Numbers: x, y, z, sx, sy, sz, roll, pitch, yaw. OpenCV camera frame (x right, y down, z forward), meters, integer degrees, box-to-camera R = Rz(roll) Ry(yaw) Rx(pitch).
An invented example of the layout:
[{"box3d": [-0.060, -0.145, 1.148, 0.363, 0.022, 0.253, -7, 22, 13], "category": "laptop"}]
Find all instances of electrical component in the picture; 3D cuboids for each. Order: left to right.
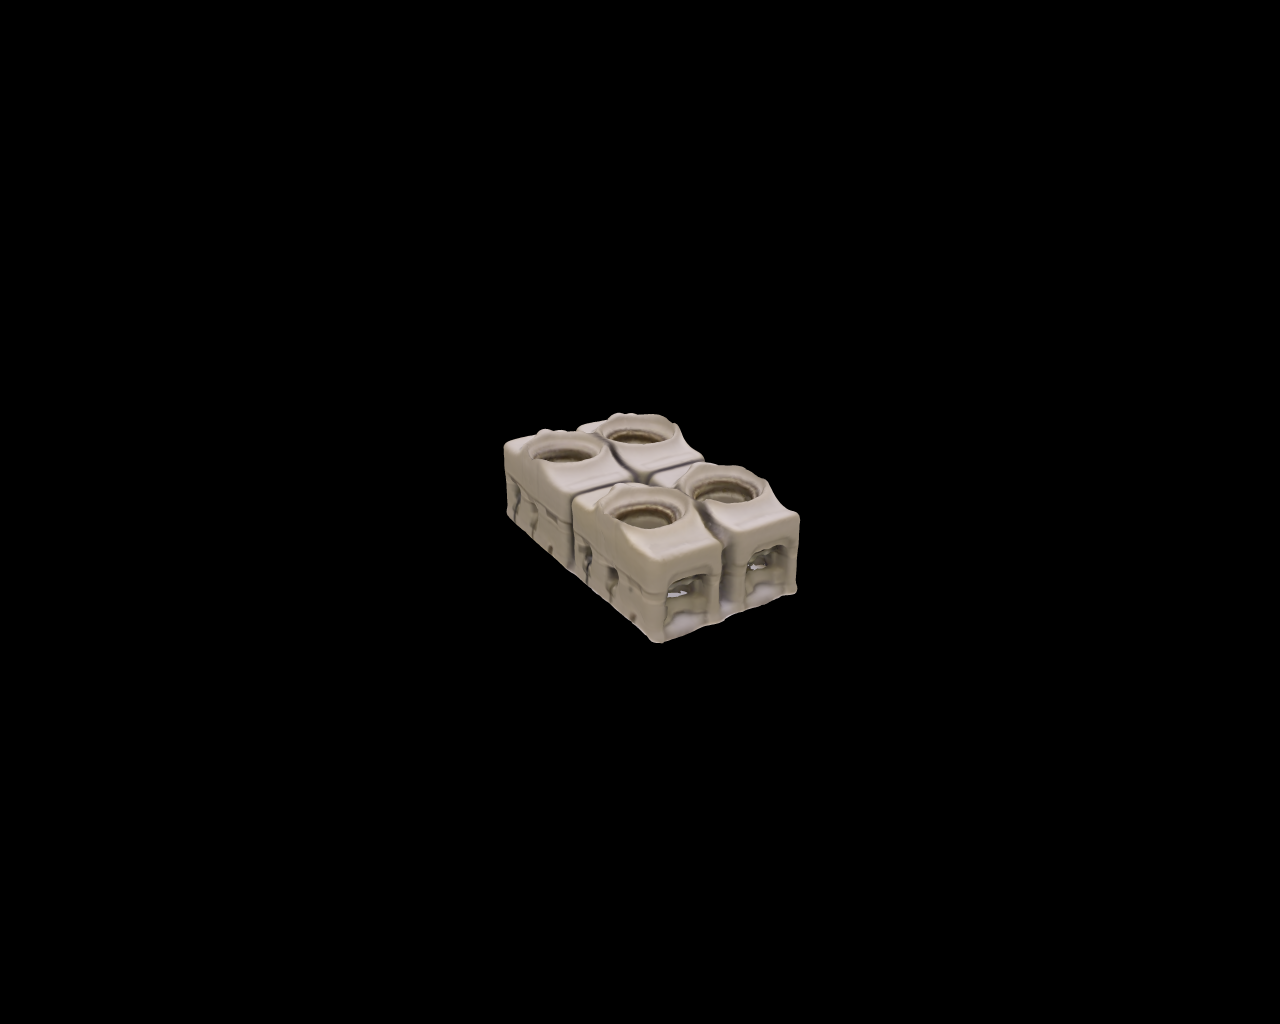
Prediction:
[{"box3d": [0.001, -0.003, 0.650, 0.105, 0.060, 0.186, -16, 31, -28], "category": "electrical component"}]
